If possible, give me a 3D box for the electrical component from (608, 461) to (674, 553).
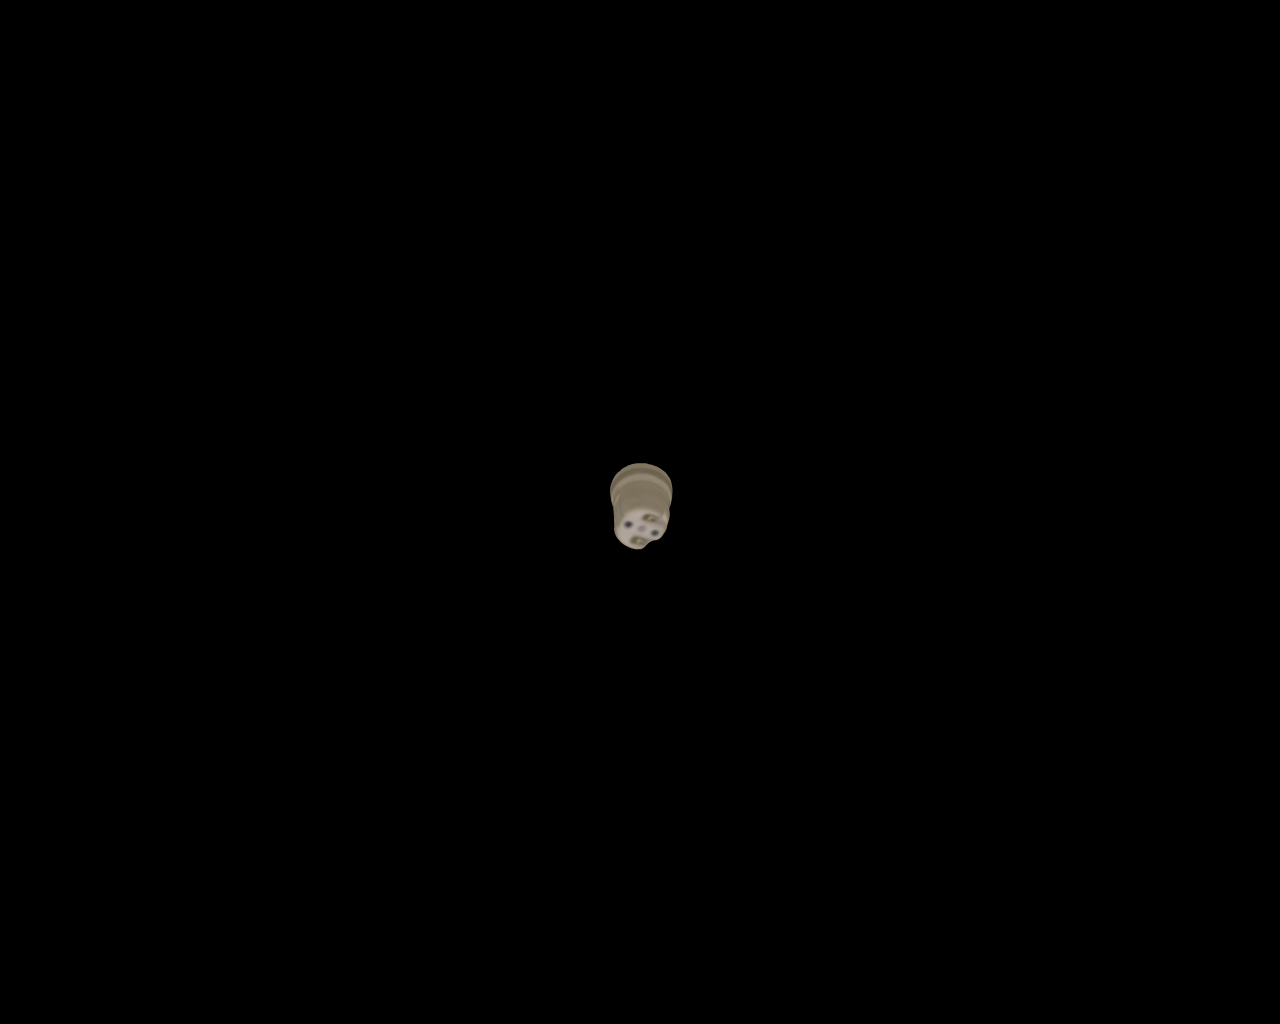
[{"bbox_3d":[0.001,-0.003,0.650,0.040,0.040,0.046,0,34,0],"label":"electrical component"}]
